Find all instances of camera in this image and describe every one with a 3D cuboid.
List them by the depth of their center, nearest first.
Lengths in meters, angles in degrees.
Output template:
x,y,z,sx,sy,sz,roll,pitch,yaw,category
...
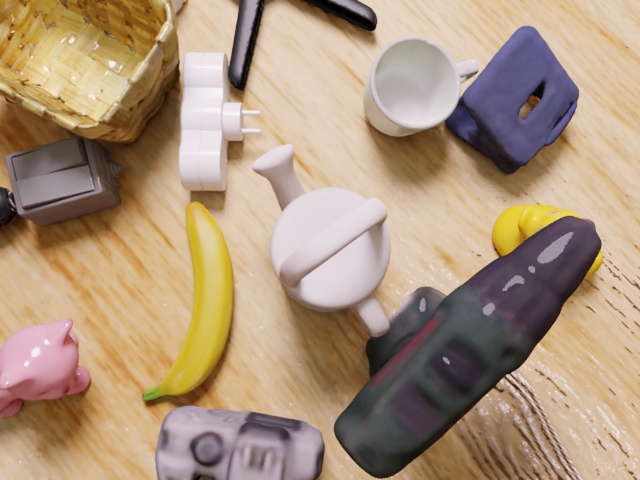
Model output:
x,y,z,sx,sy,sz,roll,pitch,yaw,category
-0.074,0.222,0.492,0.143,0.101,0.137,9,82,0,camera

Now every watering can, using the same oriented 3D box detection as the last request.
x,y,z,sx,sy,sz,roll,pitch,yaw,category
0.003,0.003,0.478,0.173,0.194,0.101,35,83,4,watering can

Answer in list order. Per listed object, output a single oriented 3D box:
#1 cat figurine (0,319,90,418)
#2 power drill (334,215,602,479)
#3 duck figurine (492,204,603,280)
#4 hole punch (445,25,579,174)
x,y,z,sx,sy,sz,roll,pitch,yaw,category
-0.258,0.114,0.494,0.128,0.117,0.067,-21,83,-4,cat figurine
0.102,0.081,0.463,0.075,0.208,0.230,43,83,5,power drill
0.223,-0.001,0.539,0.104,0.086,0.077,27,82,3,duck figurine
0.194,-0.134,0.555,0.101,0.091,0.109,38,83,4,hole punch
